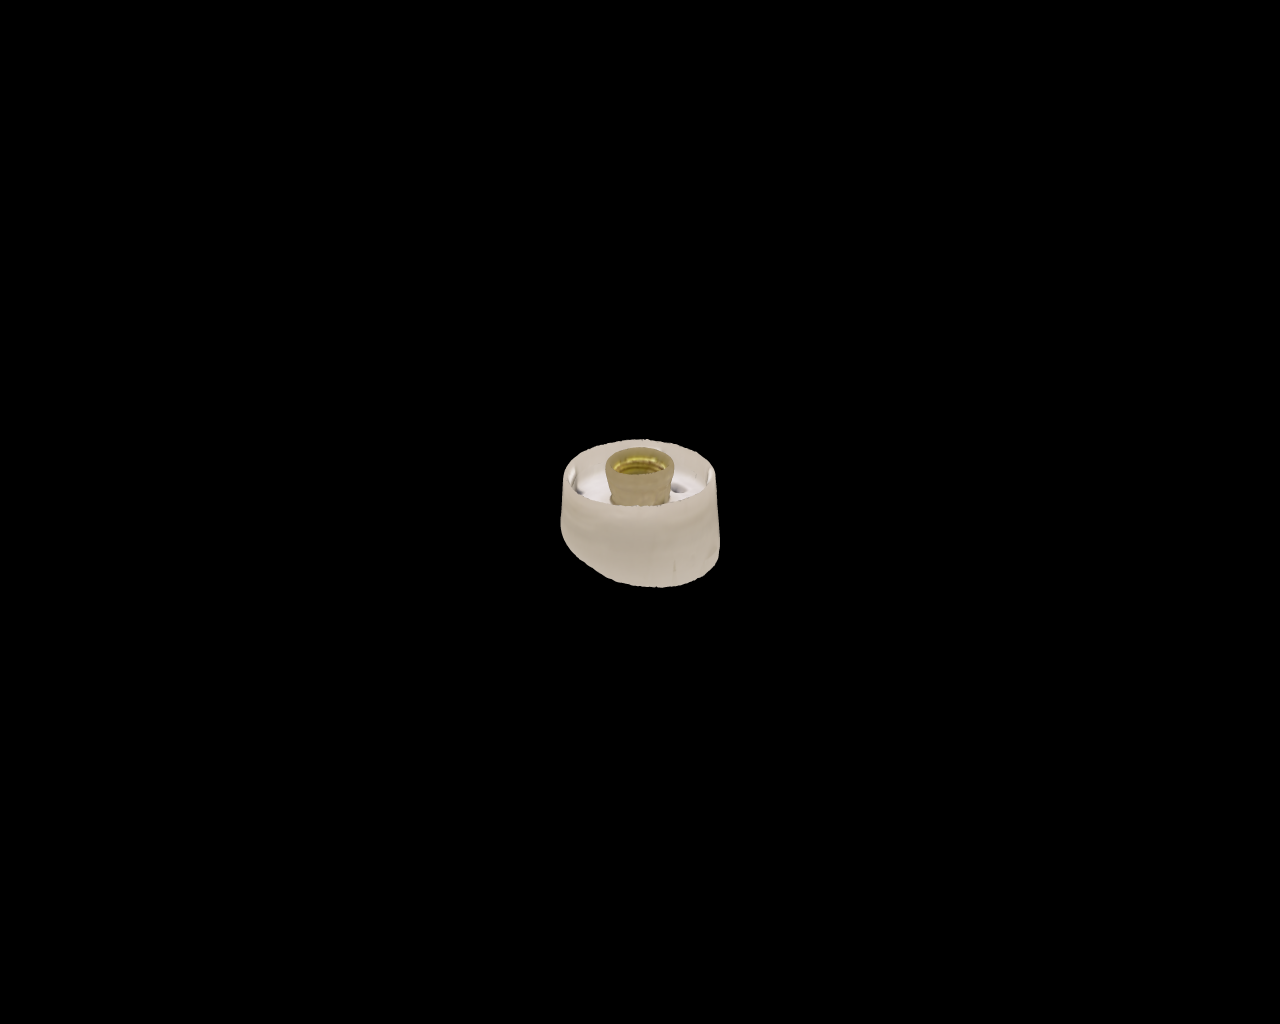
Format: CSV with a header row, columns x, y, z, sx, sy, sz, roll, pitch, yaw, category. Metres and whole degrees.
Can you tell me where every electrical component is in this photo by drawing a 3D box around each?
x,y,z,sx,sy,sz,roll,pitch,yaw,category
0.001,-0.003,0.650,0.099,0.064,0.099,0,29,0,electrical component
